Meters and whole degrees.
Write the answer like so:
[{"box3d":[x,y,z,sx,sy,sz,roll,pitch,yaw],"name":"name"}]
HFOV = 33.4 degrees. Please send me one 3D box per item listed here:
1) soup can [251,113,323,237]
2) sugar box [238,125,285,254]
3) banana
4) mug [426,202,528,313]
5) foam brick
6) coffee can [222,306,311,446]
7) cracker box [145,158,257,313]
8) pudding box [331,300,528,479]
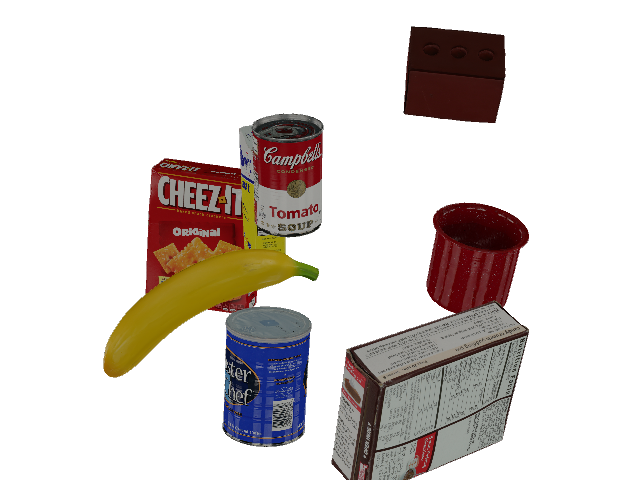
[{"box3d":[-0.032,-0.063,1.027,0.068,0.102,0.068,0,27,0],"name":"soup can"},{"box3d":[-0.073,-0.047,1.325,0.048,0.176,0.093,-9,25,-11],"name":"sugar box"},{"box3d":[-0.101,0.052,0.849,0.198,0.069,0.037,-25,36,10],"name":"banana"},{"box3d":[0.145,0.014,1.053,0.093,0.081,0.117,-6,34,-22],"name":"mug"},{"box3d":[0.108,-0.133,0.860,0.078,0.053,0.051,6,-39,2],"name":"foam brick"},{"box3d":[-0.065,0.163,1.290,0.103,0.140,0.103,3,17,-1],"name":"coffee can"},{"box3d":[-0.175,-0.004,1.609,0.164,0.214,0.072,8,19,8],"name":"cracker box"},{"box3d":[0.065,0.093,0.634,0.113,0.090,0.039,-16,38,-31],"name":"pudding box"}]
